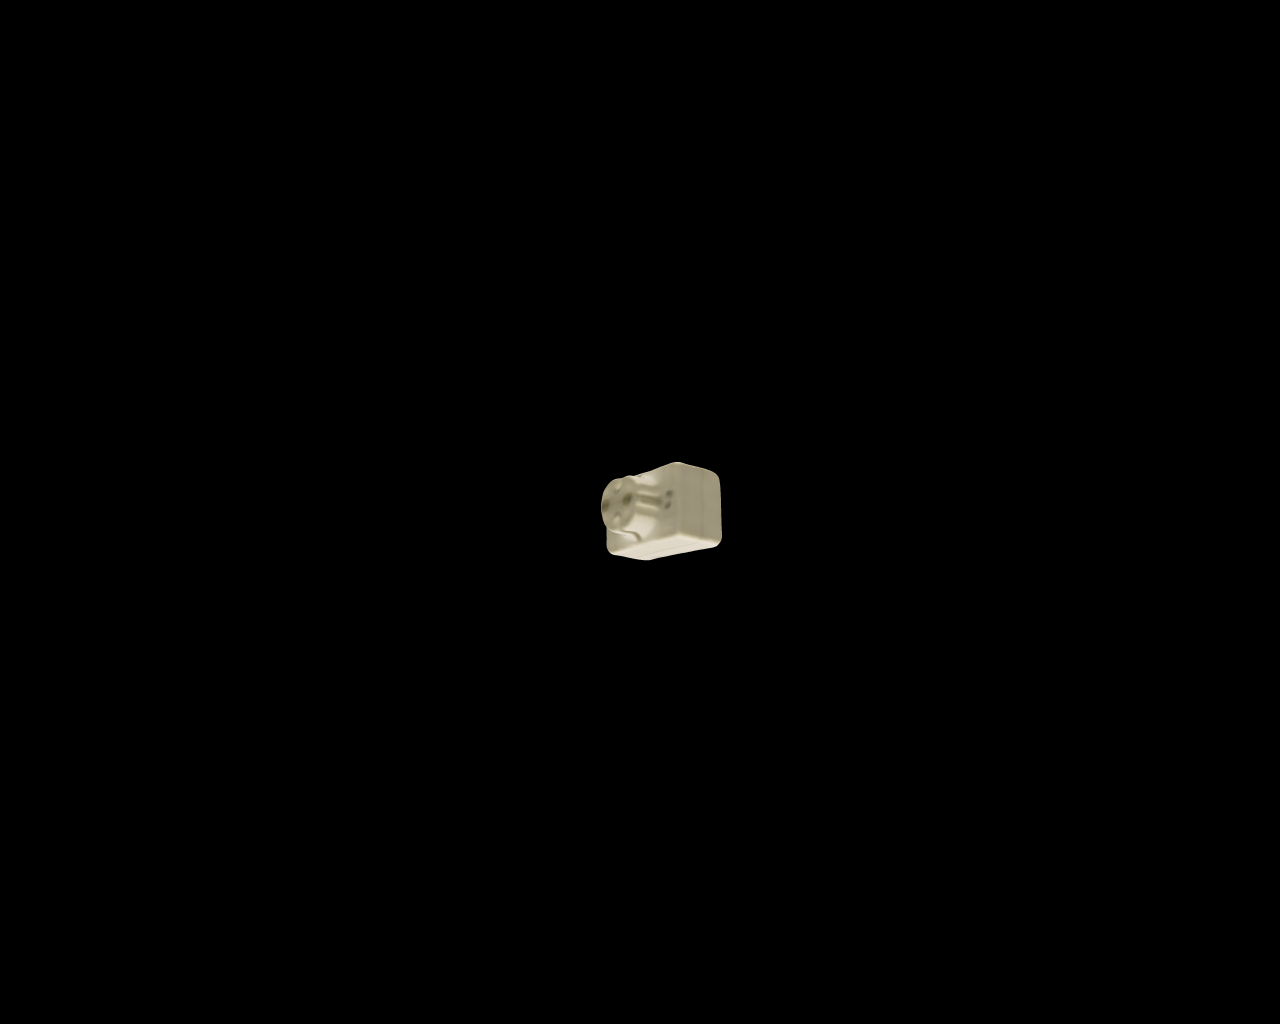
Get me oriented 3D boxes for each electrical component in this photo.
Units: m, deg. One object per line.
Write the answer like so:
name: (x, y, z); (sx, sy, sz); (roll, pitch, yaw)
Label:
electrical component: (0.001, -0.003, 0.650); (0.077, 0.047, 0.065); (14, -20, -42)
